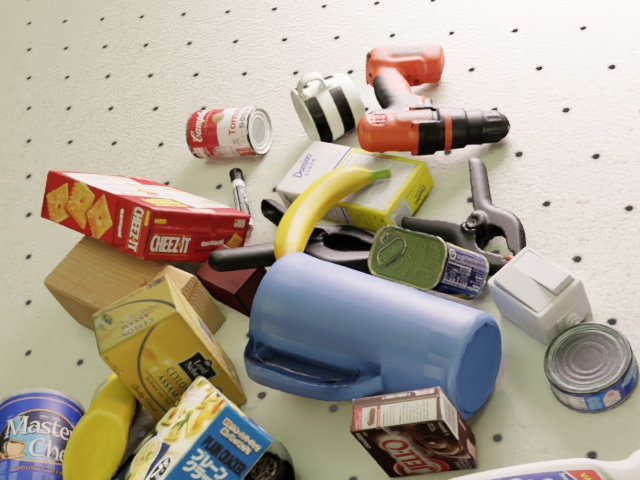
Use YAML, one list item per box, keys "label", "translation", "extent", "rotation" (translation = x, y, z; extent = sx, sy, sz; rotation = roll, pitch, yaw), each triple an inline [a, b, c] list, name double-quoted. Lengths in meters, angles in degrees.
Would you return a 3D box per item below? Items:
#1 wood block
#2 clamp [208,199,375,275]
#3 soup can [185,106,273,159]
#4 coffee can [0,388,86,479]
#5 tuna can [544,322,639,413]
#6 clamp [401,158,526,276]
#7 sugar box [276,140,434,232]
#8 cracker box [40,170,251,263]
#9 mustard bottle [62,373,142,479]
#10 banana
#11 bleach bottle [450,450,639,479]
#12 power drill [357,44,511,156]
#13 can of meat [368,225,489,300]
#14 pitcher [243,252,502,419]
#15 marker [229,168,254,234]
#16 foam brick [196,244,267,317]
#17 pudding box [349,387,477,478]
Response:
- label: "wood block"
  translation: [-0.229, 0.074, 1.300]
  extent: [0.206, 0.090, 0.090]
  rotation: [19, 60, 40]
- label: "clamp"
  translation: [-0.008, 0.002, 1.256]
  extent: [0.210, 0.036, 0.164]
  rotation: [7, 30, 12]
- label: "soup can"
  translation: [-0.124, -0.147, 1.465]
  extent: [0.102, 0.068, 0.068]
  rotation: [0, 51, 28]
- label: "coffee can"
  translation: [-0.314, 0.249, 1.173]
  extent: [0.103, 0.102, 0.140]
  rotation: [-19, 44, 12]
- label: "tuna can"
  translation: [0.259, 0.121, 1.022]
  extent: [0.086, 0.033, 0.086]
  rotation: [-16, 44, 16]
- label: "clamp"
  translation: [0.166, -0.009, 1.194]
  extent: [0.120, 0.039, 0.171]
  rotation: [-40, 43, 12]
- label: "sugar box"
  translation: [0.041, -0.066, 1.311]
  extent: [0.177, 0.048, 0.093]
  rotation: [14, 57, 40]
- label: "cracker box"
  translation: [-0.221, -0.029, 1.340]
  extent: [0.214, 0.163, 0.072]
  rotation: [20, 101, 40]
- label: "mustard bottle"
  translation: [-0.230, 0.197, 1.165]
  extent: [0.191, 0.058, 0.096]
  rotation: [-99, 30, -79]
- label: "banana"
  translation: [-0.001, -0.035, 1.222]
  extent: [0.070, 0.037, 0.197]
  rotation: [6, 41, 46]
- label: "bleach bottle"
  translation: [0.200, 0.230, 0.918]
  extent: [0.251, 0.068, 0.102]
  rotation: [-17, 51, 2]
- label: "power drill"
  translation: [0.133, -0.177, 1.336]
  extent: [0.184, 0.057, 0.187]
  rotation: [-2, 39, -3]
- label: "can of meat"
  translation: [0.117, 0.026, 1.139]
  extent: [0.102, 0.083, 0.057]
  rotation: [15, 89, 45]
- label: "pitcher"
  translation: [0.050, 0.106, 1.085]
  extent: [0.243, 0.144, 0.149]
  rotation: [13, 80, 34]
- label: "marker"
  translation: [-0.104, -0.054, 1.401]
  extent: [0.020, 0.020, 0.121]
  rotation: [-23, 43, 8]
- label: "foam brick"
  translation: [-0.099, 0.050, 1.278]
  extent: [0.078, 0.051, 0.053]
  rotation: [25, 66, 42]
- label: "pudding box"
  translation: [0.089, 0.183, 1.001]
  extent: [0.090, 0.113, 0.039]
  rotation: [-12, 49, 20]
